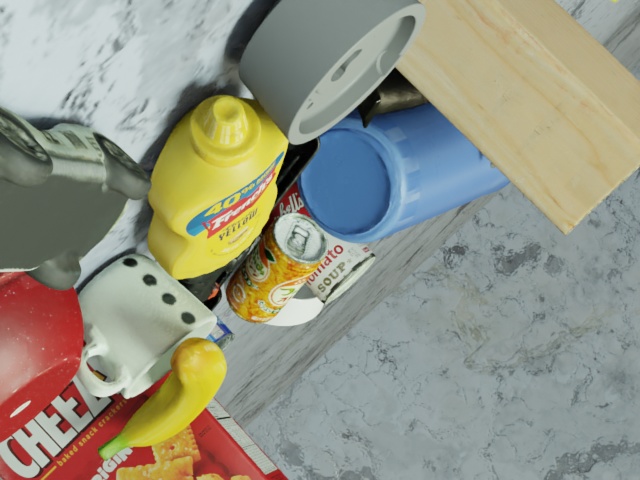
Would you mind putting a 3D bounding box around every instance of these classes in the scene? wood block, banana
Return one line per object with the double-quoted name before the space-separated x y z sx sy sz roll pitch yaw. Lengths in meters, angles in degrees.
"wood block" 0.143 -0.116 0.763 0.090 0.206 0.090 -50 170 35
"banana" -0.102 0.111 0.764 0.069 0.037 0.198 -38 172 -40

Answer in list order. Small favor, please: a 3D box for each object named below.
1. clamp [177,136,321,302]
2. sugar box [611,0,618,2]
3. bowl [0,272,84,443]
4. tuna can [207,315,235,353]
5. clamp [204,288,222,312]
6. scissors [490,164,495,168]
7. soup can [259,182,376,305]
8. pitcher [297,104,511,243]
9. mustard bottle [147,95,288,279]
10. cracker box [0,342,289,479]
"clamp" -0.083 0.009 0.871 0.164 0.036 0.210 -48 178 -35
"sugar box" 0.204 -0.237 0.844 0.048 0.093 0.176 -48 171 20
"bowl" -0.200 0.083 0.656 0.162 0.055 0.162 -42 171 -8
"tuna can" -0.137 0.123 1.193 0.086 0.034 0.086 -42 171 -8
"clamp" -0.143 0.096 1.029 0.120 0.039 0.171 -36 175 -13
"scissors" 0.163 -0.170 0.909 0.096 0.016 0.201 45 58 -66
"soup can" -0.006 0.001 0.984 0.068 0.102 0.068 -42 171 -8
"pitcher" 0.077 -0.076 0.970 0.242 0.145 0.149 -26 147 -53
"mustard bottle" -0.064 -0.040 0.676 0.096 0.058 0.192 -36 169 -18
"cracker box" -0.147 0.189 0.868 0.164 0.214 0.072 -44 169 0
